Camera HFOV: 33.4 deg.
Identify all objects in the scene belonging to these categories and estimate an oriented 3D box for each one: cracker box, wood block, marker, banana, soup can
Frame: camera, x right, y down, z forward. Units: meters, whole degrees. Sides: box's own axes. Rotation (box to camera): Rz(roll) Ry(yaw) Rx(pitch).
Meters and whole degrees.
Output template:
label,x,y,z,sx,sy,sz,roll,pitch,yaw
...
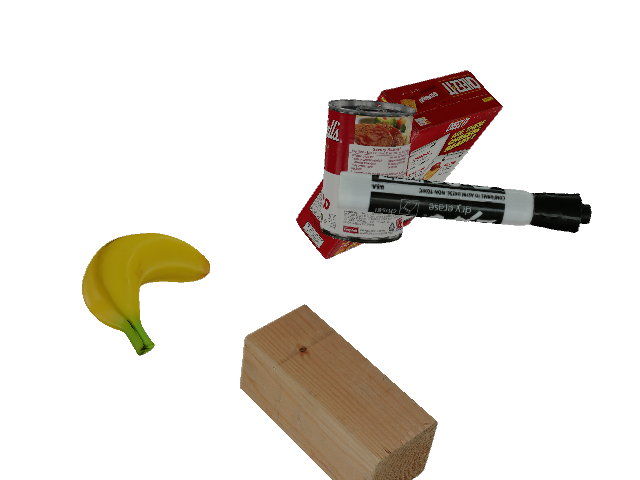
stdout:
label,x,y,z,sx,sy,sz,roll,pitch,yaw
cracker box,0.085,-0.088,1.215,0.163,0.072,0.214,-21,-25,-45
wood block,0.015,0.174,1.138,0.090,0.090,0.206,-27,52,-33
marker,0.068,-0.018,0.511,0.121,0.020,0.020,5,0,0
banana,-0.126,0.026,0.756,0.037,0.069,0.197,-35,8,14
soup can,0.036,-0.055,0.835,0.068,0.102,0.068,4,15,-1
